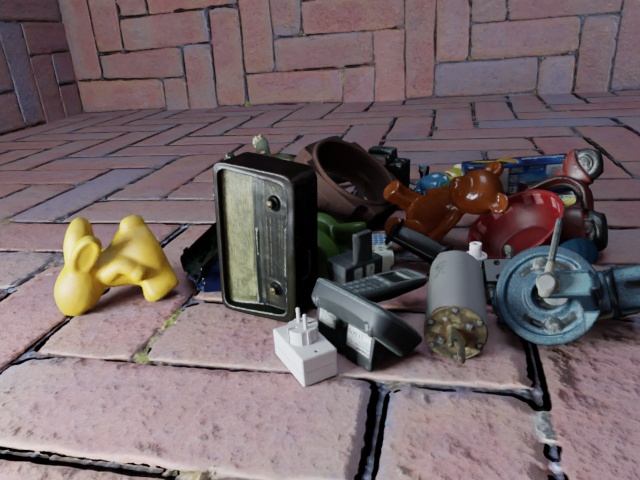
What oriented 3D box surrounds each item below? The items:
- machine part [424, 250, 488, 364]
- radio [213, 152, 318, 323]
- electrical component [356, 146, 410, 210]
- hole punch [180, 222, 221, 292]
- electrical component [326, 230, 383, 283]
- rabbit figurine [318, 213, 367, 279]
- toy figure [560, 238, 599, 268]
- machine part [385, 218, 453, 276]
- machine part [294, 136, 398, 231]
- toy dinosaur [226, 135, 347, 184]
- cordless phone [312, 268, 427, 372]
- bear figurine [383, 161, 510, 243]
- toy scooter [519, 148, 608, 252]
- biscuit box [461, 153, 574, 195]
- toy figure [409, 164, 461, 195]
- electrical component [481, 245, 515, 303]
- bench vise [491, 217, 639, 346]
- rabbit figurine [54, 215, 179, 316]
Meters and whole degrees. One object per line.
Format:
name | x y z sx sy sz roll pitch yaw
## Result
machine part | 0.180 0.079 0.712 0.079 0.079 0.243 2 24 14
radio | -0.074 -0.001 0.764 0.131 0.229 0.073 12 27 25
electrical component | 0.139 -0.138 1.186 0.115 0.134 0.058 10 27 27
hole punch | -0.165 0.036 0.901 0.116 0.092 0.142 -40 32 -5
electrical component | 0.050 0.039 0.782 0.075 0.119 0.048 -21 27 -29
rabbit figurine | -0.002 -0.003 0.889 0.159 0.121 0.170 2 25 10
toy figure | 0.359 0.044 0.795 0.154 0.057 0.064 -26 15 -34
machine part | 0.173 0.017 0.885 0.139 0.039 0.084 34 43 24
machine part | 0.052 -0.108 1.061 0.201 0.087 0.201 44 37 12
toy dinosaur | -0.076 -0.166 1.335 0.405 0.131 0.192 3 35 8
cordless phone | 0.096 0.086 0.710 0.184 0.088 0.147 -15 23 -35
bear figurine | 0.220 -0.068 0.936 0.132 0.120 0.196 20 -32 -28
toy scooter | 0.410 -0.060 0.914 0.135 0.183 0.075 -5 -6 34
biscuit box | 0.374 -0.121 1.017 0.203 0.059 0.063 -4 22 5
toy figure | 0.273 -0.110 1.165 0.180 0.089 0.082 -24 54 -19
electrical component | 0.267 0.049 0.790 0.063 0.021 0.094 -1 57 7
bench vise | 0.303 0.061 0.624 0.224 0.129 0.240 0 -11 30
rabbit figurine | -0.329 0.047 0.828 0.173 0.162 0.122 -33 44 -18
